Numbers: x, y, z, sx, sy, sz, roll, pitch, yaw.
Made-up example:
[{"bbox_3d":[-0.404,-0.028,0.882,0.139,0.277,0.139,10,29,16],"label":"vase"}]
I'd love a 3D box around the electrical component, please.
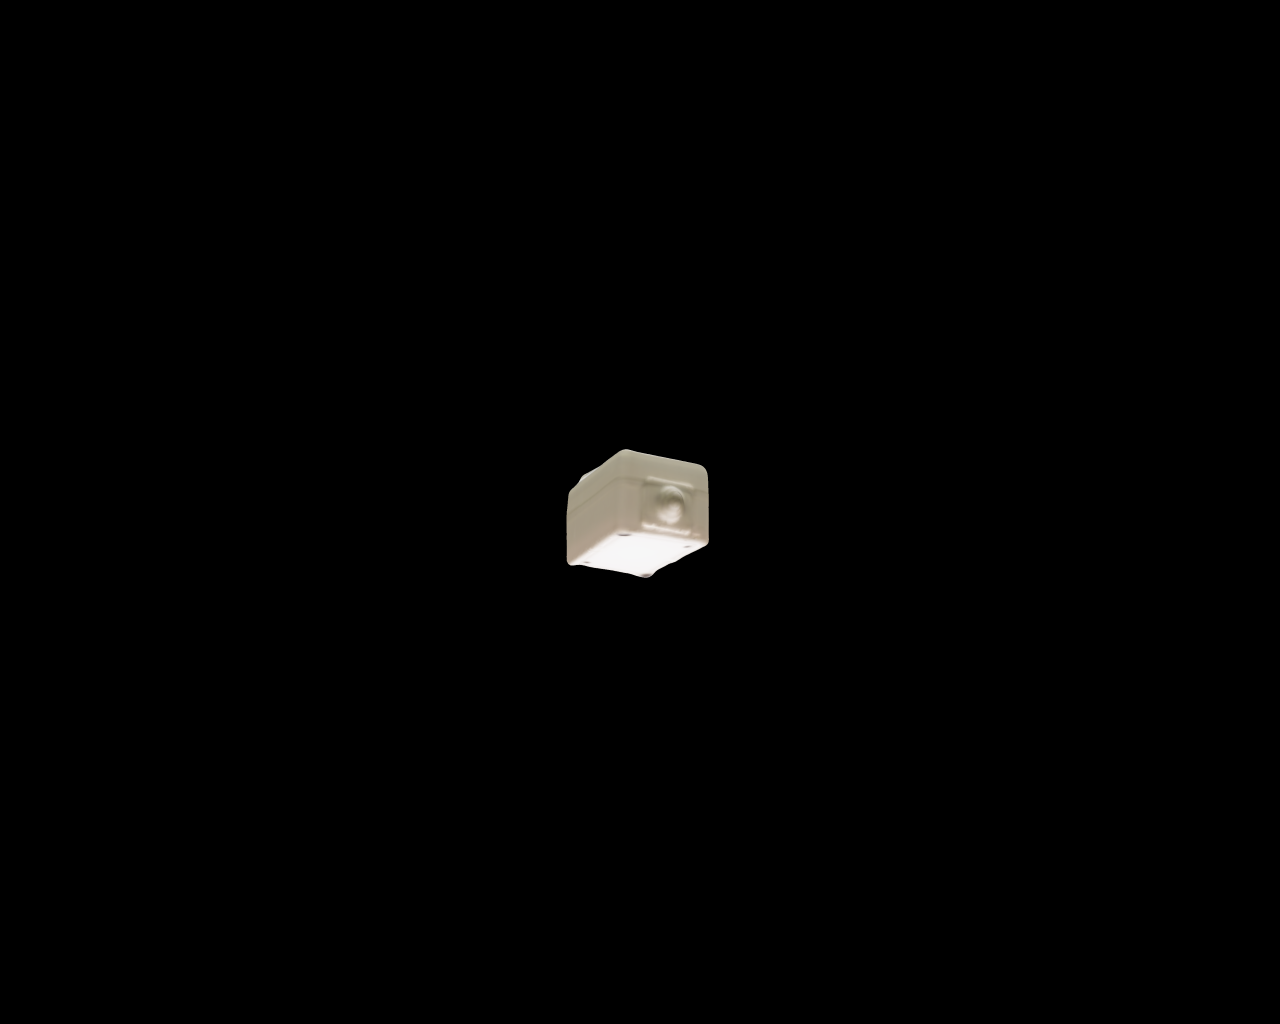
[{"bbox_3d":[0.001,-0.003,0.650,0.062,0.061,0.096,10,-22,-26],"label":"electrical component"}]
